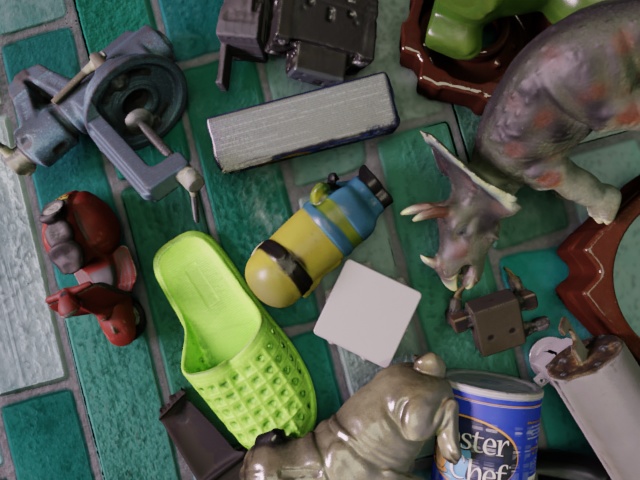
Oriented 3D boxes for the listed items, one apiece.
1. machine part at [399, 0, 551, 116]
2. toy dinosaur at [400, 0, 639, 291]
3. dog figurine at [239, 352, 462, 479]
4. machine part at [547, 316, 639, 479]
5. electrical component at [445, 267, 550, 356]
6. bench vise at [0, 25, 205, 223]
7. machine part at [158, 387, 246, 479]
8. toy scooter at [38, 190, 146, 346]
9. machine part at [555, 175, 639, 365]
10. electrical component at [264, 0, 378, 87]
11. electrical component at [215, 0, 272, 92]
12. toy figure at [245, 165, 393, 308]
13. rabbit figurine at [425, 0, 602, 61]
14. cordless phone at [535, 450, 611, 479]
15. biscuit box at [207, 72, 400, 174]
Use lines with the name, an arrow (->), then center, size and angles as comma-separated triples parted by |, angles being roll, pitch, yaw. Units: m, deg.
machine part -> 0.174, -0.228, 0.594 | 0.179, 0.056, 0.179 | 0, 87, 3
toy dinosaur -> 0.223, -0.121, 0.481 | 0.192, 0.131, 0.404 | 18, 133, -14
dog figurine -> 0.026, 0.186, 0.526 | 0.190, 0.121, 0.172 | 8, 87, -14
machine part -> 0.292, 0.179, 0.507 | 0.079, 0.079, 0.243 | -32, 88, 1
electrical component -> 0.192, 0.079, 0.589 | 0.102, 0.045, 0.078 | -24, 116, 4
bench vise -> -0.217, -0.116, 0.564 | 0.224, 0.128, 0.241 | -38, 68, -18
machine part -> -0.130, 0.231, 0.598 | 0.084, 0.039, 0.139 | -34, 88, 6
toy scooter -> -0.247, 0.028, 0.562 | 0.075, 0.135, 0.184 | -23, 86, 3
machine part -> 0.372, 0.038, 0.560 | 0.201, 0.087, 0.201 | -43, 85, 0
electrical component -> 0.003, -0.236, 0.585 | 0.115, 0.058, 0.134 | 6, 88, -17
electrical component -> -0.085, -0.226, 0.595 | 0.048, 0.075, 0.119 | 6, 84, 3
toy figure -> -0.004, -0.005, 0.576 | 0.180, 0.089, 0.082 | -40, 79, 3
rabbit figurine -> 0.202, -0.244, 0.515 | 0.170, 0.121, 0.159 | 16, 71, 7
cordless phone -> 0.314, 0.296, 0.566 | 0.184, 0.089, 0.146 | -3, 87, -9
biscuit box -> -0.016, -0.126, 0.592 | 0.203, 0.059, 0.062 | -14, 95, 2
